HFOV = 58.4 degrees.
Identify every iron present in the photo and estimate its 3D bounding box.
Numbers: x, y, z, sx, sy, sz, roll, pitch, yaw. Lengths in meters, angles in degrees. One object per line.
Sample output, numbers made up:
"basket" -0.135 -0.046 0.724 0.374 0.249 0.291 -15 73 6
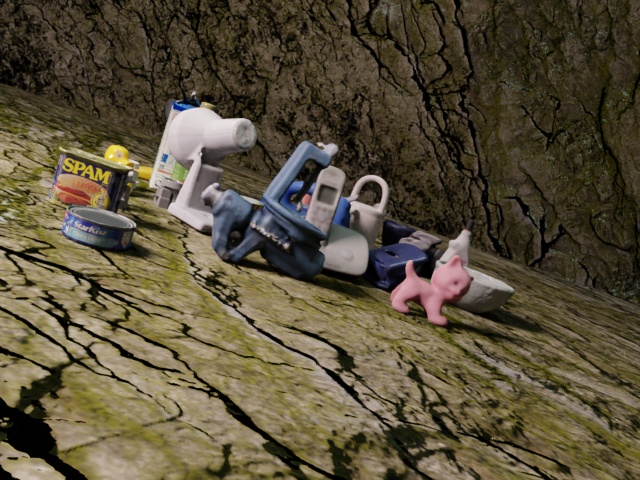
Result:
"iron" -0.039 -0.073 1.309 0.257 0.141 0.119 22 8 16

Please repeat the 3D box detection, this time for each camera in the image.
"camera" 0.270 0.041 1.417 0.136 0.101 0.144 23 9 25

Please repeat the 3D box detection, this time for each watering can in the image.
"watering can" 0.109 -0.065 1.410 0.101 0.194 0.173 20 8 6

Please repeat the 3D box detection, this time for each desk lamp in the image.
"desk lamp" -0.204 -0.135 1.076 0.118 0.213 0.202 11 12 -47

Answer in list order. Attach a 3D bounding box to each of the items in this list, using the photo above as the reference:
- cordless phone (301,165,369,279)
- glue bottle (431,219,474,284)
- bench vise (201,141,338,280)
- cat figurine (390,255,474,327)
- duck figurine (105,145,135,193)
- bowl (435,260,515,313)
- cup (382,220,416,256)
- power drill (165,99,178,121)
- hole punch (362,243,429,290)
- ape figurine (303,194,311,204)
"cordless phone" 0.033 -0.031 1.038 0.148 0.185 0.094 16 8 -20
"glue bottle" 0.317 0.034 1.314 0.078 0.173 0.037 15 9 -25
"bench vise" -0.064 -0.059 0.872 0.208 0.220 0.121 14 10 -33
"cat figurine" 0.193 0.074 0.950 0.128 0.118 0.067 19 8 -5
"duck figurine" -0.404 -0.144 1.116 0.104 0.086 0.078 23 9 22
"bowl" 0.305 0.103 1.171 0.167 0.075 0.167 19 8 -2
"cup" 0.193 0.000 1.530 0.092 0.095 0.117 15 9 -26
"power drill" -0.381 -0.254 1.476 0.076 0.208 0.228 14 10 -34
"hole punch" 0.141 0.047 1.106 0.101 0.091 0.108 15 9 -28
"ape figurine" -0.044 -0.073 1.472 0.076 0.092 0.077 11 11 -45
